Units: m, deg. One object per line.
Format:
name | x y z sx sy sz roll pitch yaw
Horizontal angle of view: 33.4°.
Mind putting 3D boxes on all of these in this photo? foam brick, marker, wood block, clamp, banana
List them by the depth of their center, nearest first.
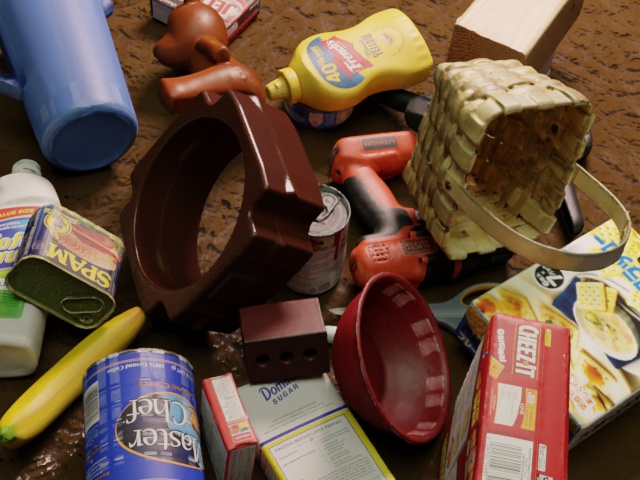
banana | -0.232 0.133 0.982 0.037 0.070 0.197 54 44 -13
foam brick | -0.034 0.093 0.986 0.078 0.053 0.051 -8 37 -4
marker | 0.035 0.097 1.060 0.121 0.020 0.020 6 51 0
clamp | 0.261 -0.094 1.221 0.165 0.036 0.209 32 55 20
clamp | 0.139 -0.154 1.231 0.120 0.039 0.172 -14 31 -13
wood block | 0.232 -0.255 1.237 0.090 0.091 0.205 28 54 16

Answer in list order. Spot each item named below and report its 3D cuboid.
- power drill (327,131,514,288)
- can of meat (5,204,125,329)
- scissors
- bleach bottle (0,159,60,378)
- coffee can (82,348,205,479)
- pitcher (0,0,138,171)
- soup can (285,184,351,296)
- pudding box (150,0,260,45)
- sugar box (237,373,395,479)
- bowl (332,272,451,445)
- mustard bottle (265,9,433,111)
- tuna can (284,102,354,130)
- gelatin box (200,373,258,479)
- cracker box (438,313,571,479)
power drill | 0.099 -0.034 1.145 0.184 0.057 0.188 -7 50 -20
can of meat | -0.240 0.023 1.022 0.102 0.058 0.084 33 35 -25
scissors | 0.117 0.089 1.075 0.201 0.016 0.096 -11 53 -13
bleach bottle | -0.317 0.017 1.069 0.102 0.068 0.251 2 49 -7
coffee can | -0.153 0.180 0.924 0.102 0.103 0.140 -5 52 -9
pitcher | -0.298 -0.197 1.202 0.149 0.145 0.243 -31 58 9
soup can | -0.007 0.001 1.079 0.068 0.102 0.068 2 52 -3
pudding box | -0.145 -0.297 1.349 0.113 0.039 0.090 26 54 15
sugar box | -0.003 0.196 0.961 0.093 0.048 0.176 -21 52 -20
bowl | 0.059 0.113 0.991 0.055 0.162 0.162 -18 42 32
mustard bottle | 0.026 -0.198 1.223 0.191 0.058 0.096 -22 67 -17
tuna can | 0.000 -0.172 1.264 0.086 0.034 0.086 2 51 -3
gelatin box | -0.081 0.173 0.944 0.030 0.089 0.073 -13 53 -18
cracker box | 0.143 0.188 0.870 0.072 0.214 0.164 11 51 2
